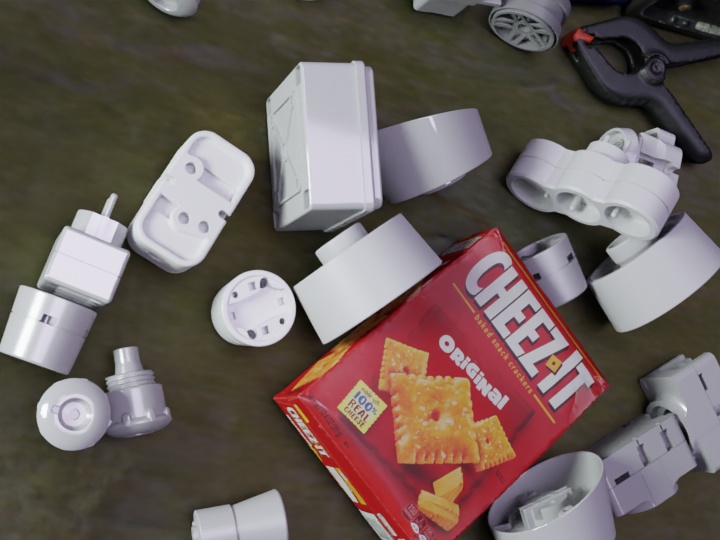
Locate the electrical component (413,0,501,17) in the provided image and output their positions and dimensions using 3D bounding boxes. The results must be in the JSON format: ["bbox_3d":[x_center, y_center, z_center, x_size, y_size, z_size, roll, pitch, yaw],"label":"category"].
[{"bbox_3d":[0.074,-0.277,0.885,0.079,0.063,0.121,4,82,-20],"label":"electrical component"}]

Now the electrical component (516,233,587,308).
[{"bbox_3d":[0.155,0.003,0.887,0.055,0.055,0.047,-31,98,-21],"label":"electrical component"}]

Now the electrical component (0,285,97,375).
[{"bbox_3d":[-0.216,0.042,0.741,0.055,0.055,0.047,22,80,-17],"label":"electrical component"}]

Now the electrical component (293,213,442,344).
[{"bbox_3d":[0.000,0.000,0.802,0.108,0.108,0.060,-35,90,-21],"label":"electrical component"}]

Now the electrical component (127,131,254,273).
[{"bbox_3d":[-0.125,-0.048,0.783,0.054,0.059,0.095,34,73,-14],"label":"electrical component"}]

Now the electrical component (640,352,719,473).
[{"bbox_3d":[0.285,0.124,0.923,0.056,0.050,0.089,-27,93,-22],"label":"electrical component"}]

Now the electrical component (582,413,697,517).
[{"bbox_3d":[0.228,0.165,0.896,0.089,0.050,0.055,-26,92,-22],"label":"electrical component"}]

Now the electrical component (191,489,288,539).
[{"bbox_3d":[-0.089,0.186,0.779,0.065,0.044,0.044,-7,86,-17],"label":"electrical component"}]

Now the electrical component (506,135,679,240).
[{"bbox_3d":[0.195,-0.080,0.876,0.073,0.138,0.052,-57,143,-17],"label":"electrical component"}]

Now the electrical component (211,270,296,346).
[{"bbox_3d":[-0.081,0.030,0.797,0.055,0.047,0.055,3,83,-21],"label":"electrical component"}]

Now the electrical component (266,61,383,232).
[{"bbox_3d":[-0.029,-0.088,0.798,0.056,0.109,0.108,-2,84,-19],"label":"electrical component"}]

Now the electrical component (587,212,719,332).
[{"bbox_3d":[0.239,-0.005,0.893,0.108,0.108,0.060,-38,92,-21],"label":"electrical component"}]

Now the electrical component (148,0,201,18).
[{"bbox_3d":[-0.134,-0.226,0.811,0.048,0.048,0.062,31,67,-15],"label":"electrical component"}]

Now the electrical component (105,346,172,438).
[{"bbox_3d":[-0.161,0.086,0.762,0.048,0.048,0.062,-8,80,-21],"label":"electrical component"}]

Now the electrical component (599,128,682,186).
[{"bbox_3d":[0.235,-0.088,0.926,0.057,0.058,0.078,18,78,-21],"label":"electrical component"}]

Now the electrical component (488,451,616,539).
[{"bbox_3d":[0.150,0.190,0.839,0.099,0.099,0.064,-20,97,-22],"label":"electrical component"}]

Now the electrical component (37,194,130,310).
[{"bbox_3d":[-0.187,-0.017,0.752,0.047,0.066,0.076,24,76,-17],"label":"electrical component"}]

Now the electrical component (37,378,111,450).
[{"bbox_3d":[-0.198,0.098,0.736,0.048,0.062,0.048,2,83,-20],"label":"electrical component"}]

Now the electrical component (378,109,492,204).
[{"bbox_3d":[0.051,-0.094,0.836,0.099,0.099,0.064,-30,100,-21],"label":"electrical component"}]
